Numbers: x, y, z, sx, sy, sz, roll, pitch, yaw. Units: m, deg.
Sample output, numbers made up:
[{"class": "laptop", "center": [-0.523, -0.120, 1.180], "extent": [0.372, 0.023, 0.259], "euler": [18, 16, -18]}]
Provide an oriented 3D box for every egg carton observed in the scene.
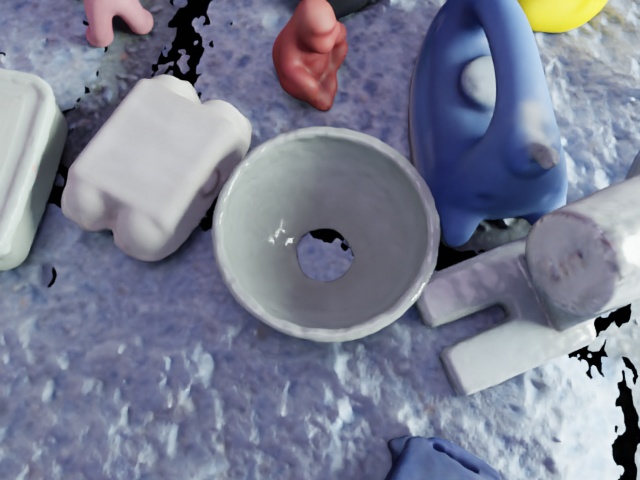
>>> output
[{"class": "egg carton", "center": [-0.128, -0.059, 0.464], "extent": [0.107, 0.069, 0.150], "euler": [27, 72, 8]}]

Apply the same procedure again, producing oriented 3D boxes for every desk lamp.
[{"class": "desk lamp", "center": [0.185, 0.015, 0.371], "extent": [0.203, 0.213, 0.118], "euler": [-21, 72, -9]}]

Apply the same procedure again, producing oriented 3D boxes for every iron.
[{"class": "iron", "center": [0.135, -0.131, 0.460], "extent": [0.118, 0.141, 0.258], "euler": [-5, 70, -3]}]

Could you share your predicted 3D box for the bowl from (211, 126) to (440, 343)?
[{"class": "bowl", "center": [0.004, 0.002, 0.444], "extent": [0.167, 0.075, 0.167], "euler": [1, 70, -1]}]

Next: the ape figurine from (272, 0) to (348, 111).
[{"class": "ape figurine", "center": [-0.006, -0.169, 0.495], "extent": [0.078, 0.092, 0.076], "euler": [-40, 76, -14]}]

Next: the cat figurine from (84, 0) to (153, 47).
[{"class": "cat figurine", "center": [-0.210, -0.258, 0.507], "extent": [0.067, 0.118, 0.127], "euler": [-28, 73, -11]}]

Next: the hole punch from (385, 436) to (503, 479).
[{"class": "hole punch", "center": [0.083, 0.188, 0.371], "extent": [0.108, 0.091, 0.101], "euler": [29, 72, 9]}]

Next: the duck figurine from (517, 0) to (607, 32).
[{"class": "duck figurine", "center": [0.237, -0.253, 0.536], "extent": [0.104, 0.086, 0.077], "euler": [-19, 72, -8]}]

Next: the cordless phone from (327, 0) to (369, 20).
[{"class": "cordless phone", "center": [0.026, -0.296, 0.492], "extent": [0.148, 0.185, 0.094], "euler": [-37, 75, -13]}]
